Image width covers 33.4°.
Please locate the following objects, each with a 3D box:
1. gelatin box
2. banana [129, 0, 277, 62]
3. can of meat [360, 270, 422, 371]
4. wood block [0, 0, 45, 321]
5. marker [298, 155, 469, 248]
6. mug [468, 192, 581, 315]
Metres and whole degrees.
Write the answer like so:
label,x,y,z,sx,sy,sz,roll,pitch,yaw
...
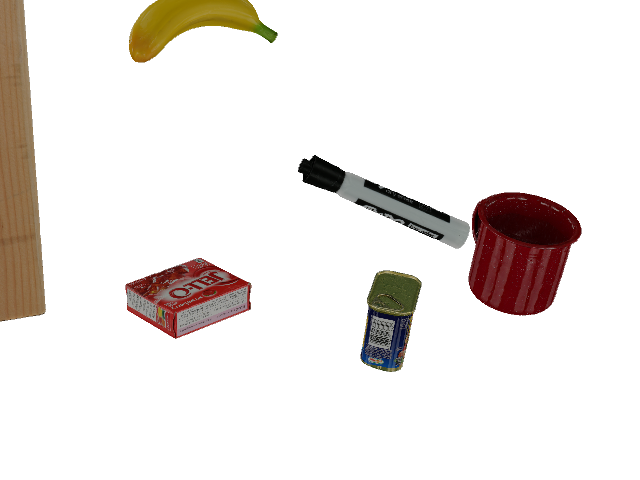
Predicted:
label,x,y,z,sx,sy,sz,roll,pitch,yaw
gelatin box,-0.118,0.050,0.958,0.089,0.030,0.073,-21,32,-40
banana,-0.121,-0.211,1.023,0.070,0.037,0.197,44,38,19
can of meat,0.083,0.097,1.282,0.057,0.084,0.102,12,25,7
wood block,-0.217,-0.060,0.611,0.090,0.206,0.090,-9,27,-24
marker,0.041,-0.026,0.696,0.121,0.020,0.020,23,-6,-14
mug,0.175,0.008,0.980,0.093,0.081,0.117,-12,38,-28
